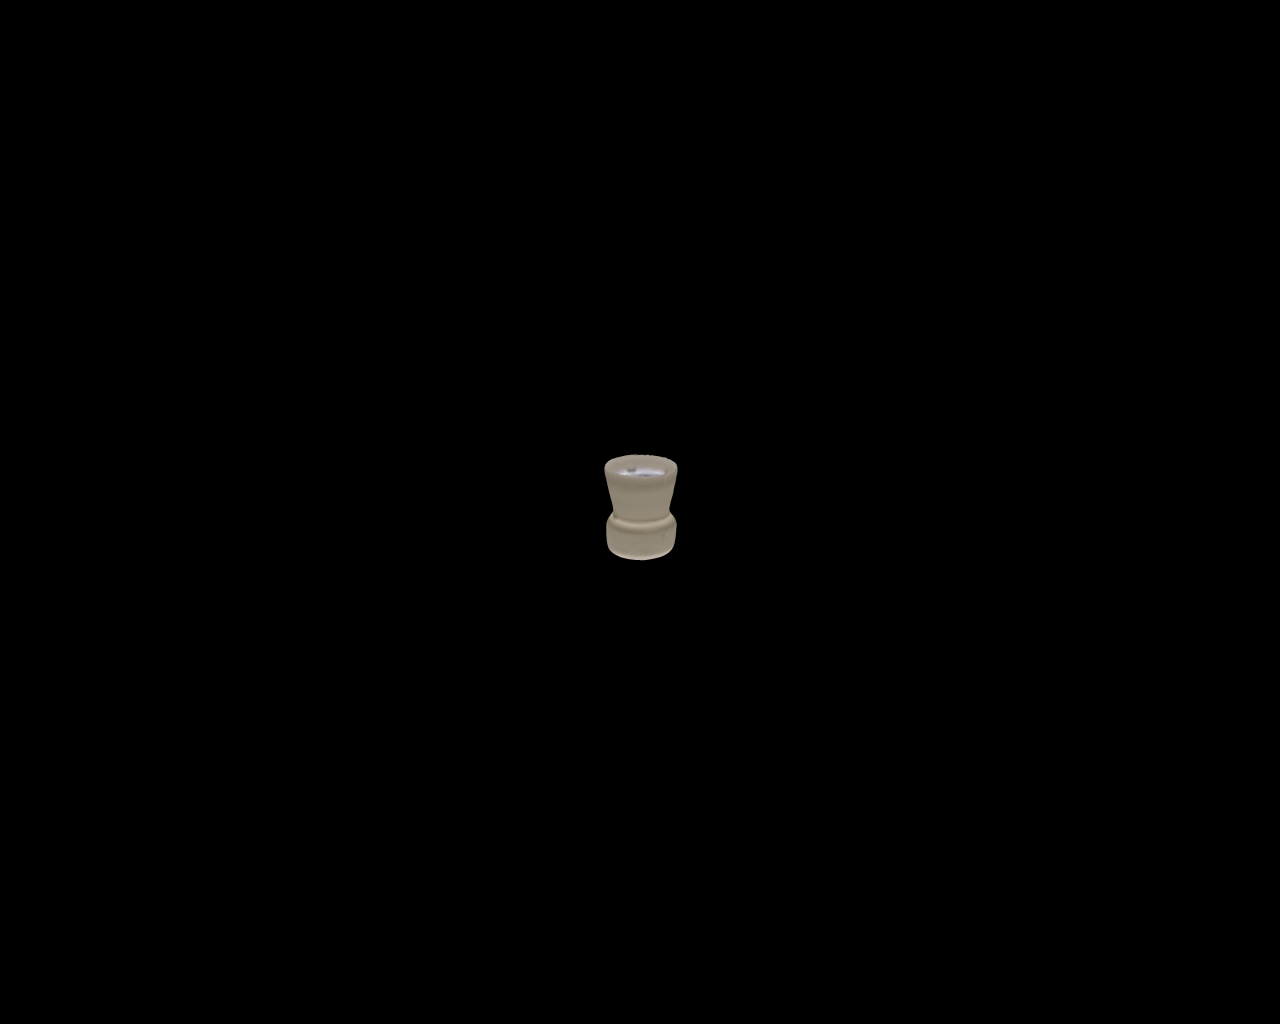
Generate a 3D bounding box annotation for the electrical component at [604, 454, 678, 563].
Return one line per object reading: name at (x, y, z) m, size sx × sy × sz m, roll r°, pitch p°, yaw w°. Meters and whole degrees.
electrical component at (0.001, -0.003, 0.650) m, size 0.045 × 0.055 × 0.045 m, roll 0°, pitch 20°, yaw 0°
